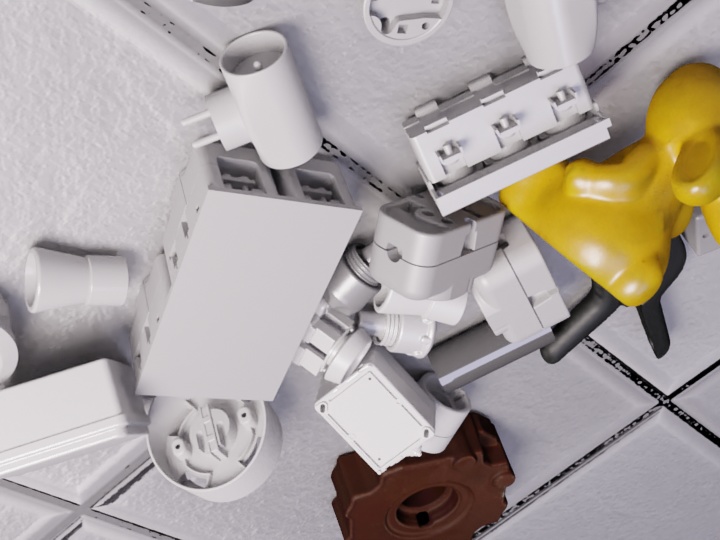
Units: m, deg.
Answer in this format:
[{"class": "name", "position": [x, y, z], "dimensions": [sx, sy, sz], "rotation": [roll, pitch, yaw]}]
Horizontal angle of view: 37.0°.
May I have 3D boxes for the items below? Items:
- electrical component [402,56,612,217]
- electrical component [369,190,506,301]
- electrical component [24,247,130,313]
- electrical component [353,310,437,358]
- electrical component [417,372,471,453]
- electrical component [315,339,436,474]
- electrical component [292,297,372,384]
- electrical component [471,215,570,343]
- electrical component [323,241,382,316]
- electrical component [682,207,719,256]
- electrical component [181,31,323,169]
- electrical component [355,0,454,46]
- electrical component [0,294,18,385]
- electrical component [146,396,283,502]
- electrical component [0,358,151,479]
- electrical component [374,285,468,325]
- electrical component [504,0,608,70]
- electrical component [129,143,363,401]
[{"class": "electrical component", "position": [0.095, -0.095, 0.720], "dimensions": [0.121, 0.078, 0.063], "rotation": [-25, 114, 3]}, {"class": "electrical component", "position": [0.054, -0.017, 0.760], "dimensions": [0.095, 0.054, 0.059], "rotation": [-20, 130, -44]}, {"class": "electrical component", "position": [-0.190, 0.007, 0.728], "dimensions": [0.065, 0.044, 0.044], "rotation": [1, 132, -29]}, {"class": "electrical component", "position": [0.027, 0.043, 0.844], "dimensions": [0.062, 0.048, 0.048], "rotation": [7, 129, -18]}, {"class": "electrical component", "position": [0.063, 0.121, 0.926], "dimensions": [0.055, 0.055, 0.047], "rotation": [15, 122, -32]}, {"class": "electrical component", "position": [0.018, 0.113, 0.874], "dimensions": [0.062, 0.061, 0.096], "rotation": [-39, 103, 17]}, {"class": "electrical component", "position": [-0.025, 0.054, 0.816], "dimensions": [0.048, 0.055, 0.066], "rotation": [-43, 165, -50]}, {"class": "electrical component", "position": [0.118, 0.010, 0.839], "dimensions": [0.059, 0.053, 0.095], "rotation": [-28, 136, 7]}, {"class": "electrical component", "position": [0.000, 0.000, 0.791], "dimensions": [0.043, 0.043, 0.062], "rotation": [28, 116, -39]}, {"class": "electrical component", "position": [0.304, -0.040, 0.846], "dimensions": [0.083, 0.075, 0.047], "rotation": [-22, 136, 0]}, {"class": "electrical component", "position": [-0.071, -0.098, 0.668], "dimensions": [0.079, 0.043, 0.077], "rotation": [-21, 136, 0]}, {"class": "electrical component", "position": [0.022, -0.168, 0.634], "dimensions": [0.055, 0.047, 0.055], "rotation": [-11, 135, -11]}, {"class": "electrical component", "position": [-0.273, 0.045, 0.724], "dimensions": [0.080, 0.051, 0.080], "rotation": [-11, 135, -11]}, {"class": "electrical component", "position": [-0.112, 0.128, 0.836], "dimensions": [0.099, 0.099, 0.064], "rotation": [-27, 142, 6]}, {"class": "electrical component", "position": [-0.215, 0.106, 0.767], "dimensions": [0.109, 0.056, 0.108], "rotation": [-17, 173, -4]}, {"class": "electrical component", "position": [0.048, 0.018, 0.813], "dimensions": [0.065, 0.044, 0.044], "rotation": [15, 127, -15]}, {"class": "electrical component", "position": [0.133, -0.177, 0.670], "dimensions": [0.079, 0.043, 0.077], "rotation": [-30, 128, -11]}, {"class": "electrical component", "position": [-0.087, 0.005, 0.750], "dimensions": [0.105, 0.060, 0.186], "rotation": [6, 130, -26]}]
